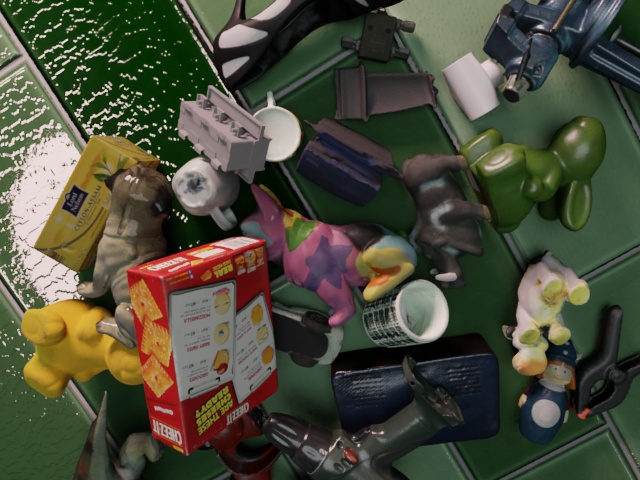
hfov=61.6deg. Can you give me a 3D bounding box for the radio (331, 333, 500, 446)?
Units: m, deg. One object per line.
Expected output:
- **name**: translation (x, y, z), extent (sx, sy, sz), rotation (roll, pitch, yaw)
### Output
- **radio**: translation (0.136, 0.220, 0.769), extent (0.230, 0.073, 0.131), rotation (-8, 100, 4)

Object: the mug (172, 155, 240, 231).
- **mug**: translation (-0.150, -0.059, 0.708), extent (0.081, 0.107, 0.109), rotation (-24, 96, 6)

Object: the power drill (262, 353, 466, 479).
- **power drill**: translation (0.068, 0.248, 0.699), extent (0.232, 0.086, 0.207), rotation (42, 96, -7)

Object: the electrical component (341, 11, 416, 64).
- **electrical component**: translation (0.076, -0.270, 0.713), extent (0.094, 0.021, 0.063), rotation (10, 99, 0)

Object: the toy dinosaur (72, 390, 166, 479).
- **toy dinosaur**: translation (-0.286, 0.396, 0.762), extent (0.192, 0.131, 0.404), rotation (-18, 102, 6)

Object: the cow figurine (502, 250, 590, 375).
- **cow figurine**: translation (0.298, 0.102, 0.745), extent (0.068, 0.098, 0.167), rotation (8, 118, -6)

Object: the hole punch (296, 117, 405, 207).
- **hole punch**: translation (0.029, -0.095, 0.700), extent (0.142, 0.116, 0.092), rotation (32, 107, -4)

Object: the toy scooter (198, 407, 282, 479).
- **toy scooter**: translation (-0.102, 0.285, 0.781), extent (0.135, 0.075, 0.183), rotation (-31, 101, 6)

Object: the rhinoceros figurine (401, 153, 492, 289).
- **rhinoceros figurine**: translation (0.168, -0.026, 0.726), extent (0.112, 0.073, 0.190), rotation (-18, 98, 2)

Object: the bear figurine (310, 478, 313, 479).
- **bear figurine**: translation (-0.045, 0.411, 0.780), extent (0.132, 0.120, 0.195), rotation (27, 97, 0)

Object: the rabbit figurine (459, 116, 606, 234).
- **rabbit figurine**: translation (0.292, -0.084, 0.690), extent (0.170, 0.121, 0.159), rotation (-26, 105, 8)

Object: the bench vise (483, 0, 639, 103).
- **bench vise**: translation (0.334, -0.233, 0.650), extent (0.241, 0.128, 0.223), rotation (32, 70, 7)

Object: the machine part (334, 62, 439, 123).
- **machine part**: translation (0.088, -0.199, 0.718), extent (0.139, 0.039, 0.084), rotation (-1, 94, 3)

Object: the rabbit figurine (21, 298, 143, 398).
- **rabbit figurine**: translation (-0.282, 0.148, 0.720), extent (0.173, 0.162, 0.121), rotation (10, 98, 21)

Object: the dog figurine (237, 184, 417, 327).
- **dog figurine**: translation (-0.001, -0.002, 0.718), extent (0.191, 0.108, 0.219), rotation (-38, 94, 7)

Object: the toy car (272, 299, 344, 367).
- **toy car**: translation (-0.066, 0.121, 0.764), extent (0.202, 0.056, 0.073), rotation (19, 106, -1)

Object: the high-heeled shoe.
- **high-heeled shoe**: translation (-0.016, -0.260, 0.683), extent (0.249, 0.086, 0.145), rotation (4, 93, 11)

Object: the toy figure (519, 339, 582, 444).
- **toy figure**: translation (0.333, 0.214, 0.772), extent (0.064, 0.058, 0.154), rotation (13, 98, -13)

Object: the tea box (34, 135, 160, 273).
- **tea box**: translation (-0.294, -0.051, 0.717), extent (0.068, 0.098, 0.169), rotation (31, 97, -4)

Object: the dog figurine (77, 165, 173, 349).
- **dog figurine**: translation (-0.208, 0.025, 0.656), extent (0.172, 0.121, 0.190), rotation (37, 125, 14)
